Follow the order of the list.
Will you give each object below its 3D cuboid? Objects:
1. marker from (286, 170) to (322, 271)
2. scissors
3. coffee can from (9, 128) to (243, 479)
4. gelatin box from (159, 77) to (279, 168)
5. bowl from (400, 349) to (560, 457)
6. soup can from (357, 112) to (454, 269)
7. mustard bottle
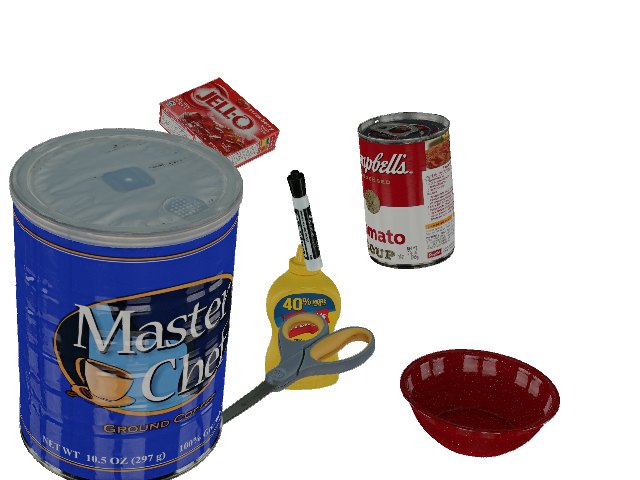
[{"bbox_3d":[-0.017,-0.022,1.166,0.020,0.121,0.020,-9,29,5],"label":"marker"},{"bbox_3d":[-0.043,0.109,0.925,0.201,0.016,0.096,-18,34,-32],"label":"scissors"},{"bbox_3d":[-0.093,0.031,0.509,0.102,0.140,0.103,5,30,-3],"label":"coffee can"},{"bbox_3d":[-0.095,-0.107,0.990,0.073,0.030,0.089,-30,62,-35],"label":"gelatin box"},{"bbox_3d":[0.160,0.173,1.092,0.162,0.055,0.162,2,24,-1],"label":"bowl"},{"bbox_3d":[0.065,-0.038,0.799,0.068,0.102,0.068,-5,23,2],"label":"soup can"},{"bbox_3d":[-0.022,0.096,1.373,0.096,0.192,0.058,-1,20,-7],"label":"mustard bottle"}]
